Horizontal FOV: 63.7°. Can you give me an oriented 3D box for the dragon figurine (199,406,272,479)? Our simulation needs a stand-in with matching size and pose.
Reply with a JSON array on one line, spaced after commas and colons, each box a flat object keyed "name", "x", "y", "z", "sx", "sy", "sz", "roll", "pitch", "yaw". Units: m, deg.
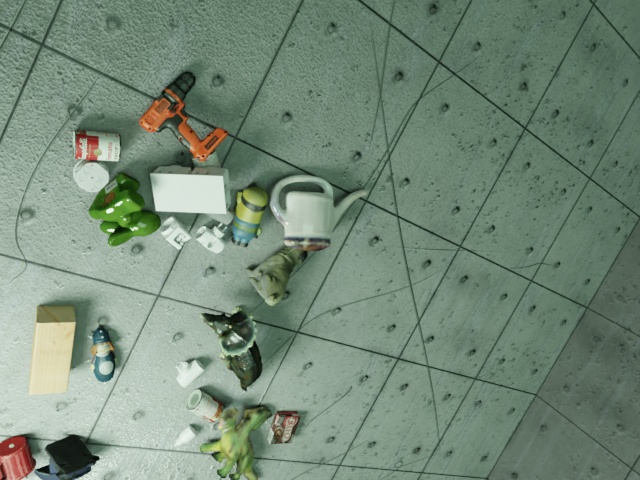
[{"name": "dragon figurine", "x": -0.246, "y": 0.678, "z": 1.740, "sx": 0.245, "sy": 0.123, "sz": 0.402, "roll": -48, "pitch": 140, "yaw": -11}]

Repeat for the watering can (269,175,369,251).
[{"name": "watering can", "x": 0.005, "y": -0.078, "z": 1.552, "sx": 0.347, "sy": 0.104, "sz": 0.225, "roll": 4, "pitch": 86, "yaw": -31}]
